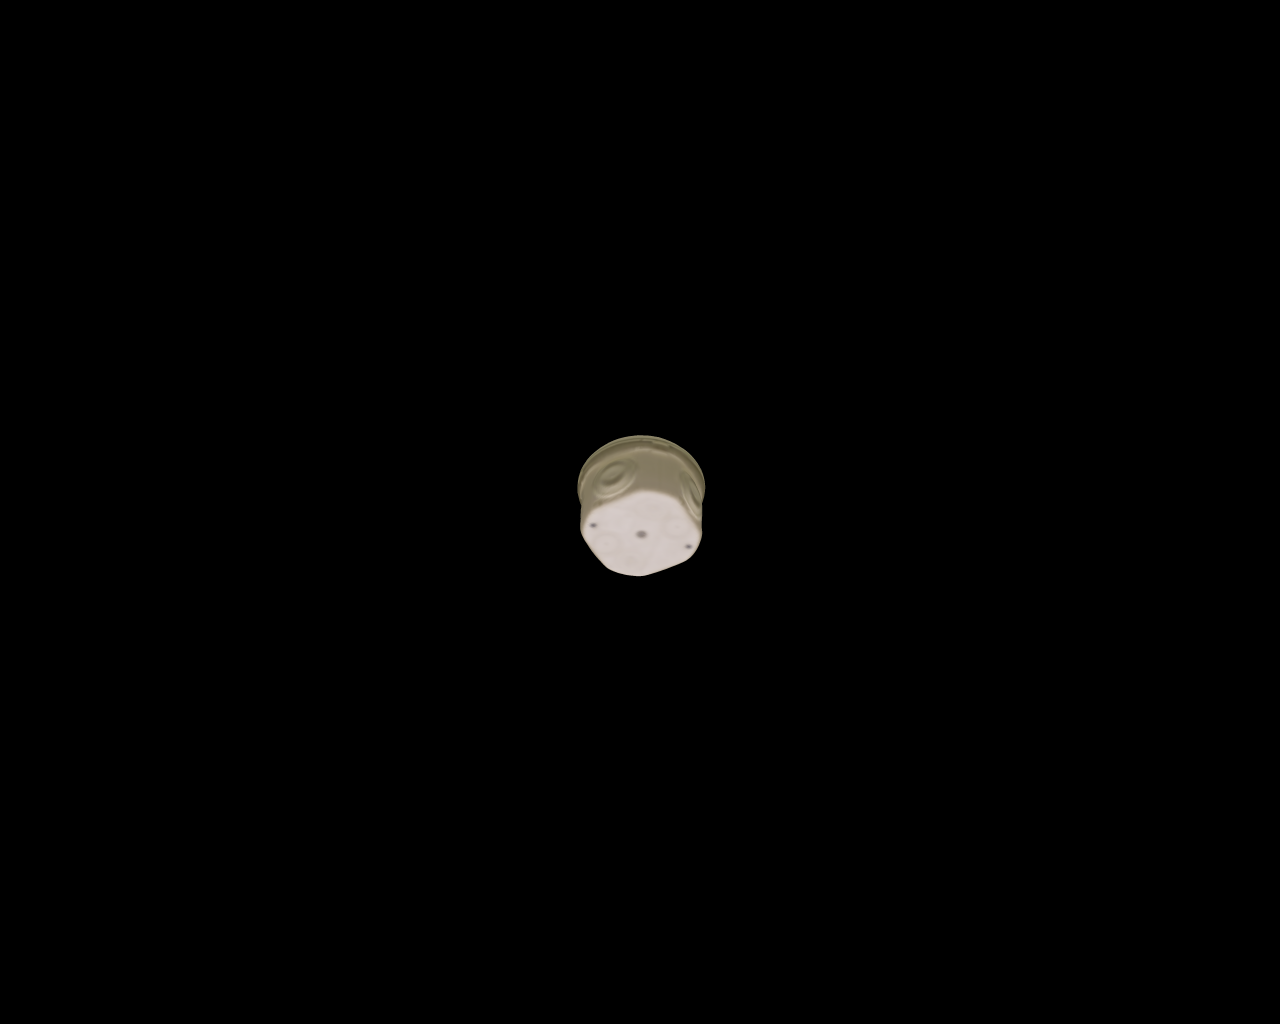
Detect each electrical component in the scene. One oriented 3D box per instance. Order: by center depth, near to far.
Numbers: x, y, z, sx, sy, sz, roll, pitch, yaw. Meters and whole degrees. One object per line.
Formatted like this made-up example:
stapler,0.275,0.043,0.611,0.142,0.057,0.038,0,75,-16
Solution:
electrical component,0.001,-0.003,0.650,0.080,0.080,0.051,0,41,0
